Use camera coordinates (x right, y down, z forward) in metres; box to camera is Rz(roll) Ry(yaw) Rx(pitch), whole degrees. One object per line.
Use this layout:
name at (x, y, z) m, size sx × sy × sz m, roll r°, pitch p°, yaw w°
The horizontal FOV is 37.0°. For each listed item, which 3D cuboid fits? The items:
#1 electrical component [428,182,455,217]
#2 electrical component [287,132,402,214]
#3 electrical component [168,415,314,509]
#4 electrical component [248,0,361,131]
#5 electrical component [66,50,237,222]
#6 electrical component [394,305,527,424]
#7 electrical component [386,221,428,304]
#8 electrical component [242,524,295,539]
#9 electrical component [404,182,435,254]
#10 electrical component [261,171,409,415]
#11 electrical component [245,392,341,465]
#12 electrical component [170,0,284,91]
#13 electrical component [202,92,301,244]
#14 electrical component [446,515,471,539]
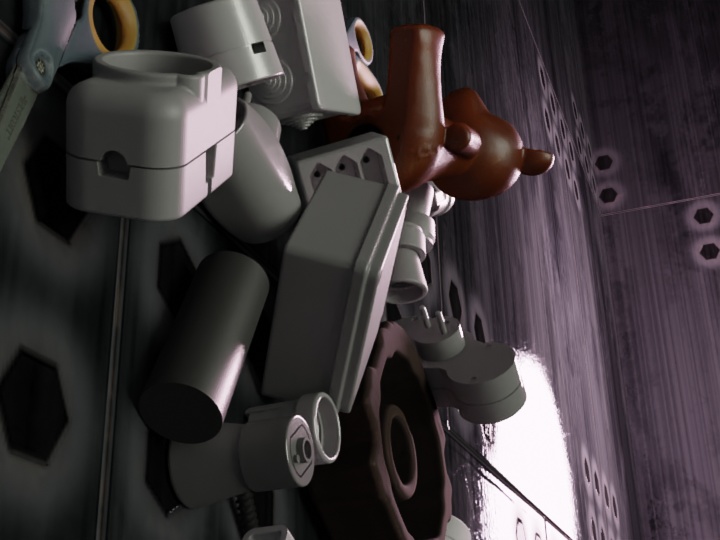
electrical component at (0.064, -0.068, 1.017) m, size 0.046 × 0.040 × 0.040 m, roll -30°, pitch 109°, yaw -65°
electrical component at (-0.015, -0.065, 0.749) m, size 0.077 × 0.066 × 0.047 m, roll -140°, pitch -146°, yaw -72°
electrical component at (-0.056, 0.092, 0.530) m, size 0.044 × 0.065 × 0.044 m, roll -10°, pitch 90°, yaw -72°
electrical component at (-0.042, -0.144, 0.722) m, size 0.100 × 0.048 × 0.099 m, roll -17°, pitch 97°, yaw -72°
electrical component at (-0.093, -0.065, 0.490) m, size 0.095 × 0.054 × 0.059 m, roll -60°, pitch 157°, yaw -67°
electrical component at (0.062, 0.060, 0.815) m, size 0.052 × 0.138 × 0.073 m, roll -33°, pitch 119°, yaw -26°
electrical component at (0.032, -0.006, 0.876) m, size 0.045 × 0.045 × 0.055 m, roll 50°, pitch 34°, yaw -56°
electrical component at (-0.043, 0.177, 0.536) m, size 0.078 × 0.058 × 0.057 m, roll -76°, pitch 147°, yaw -51°
electrical component at (0.042, -0.044, 0.927) m, size 0.045 × 0.045 × 0.055 m, roll 50°, pitch 35°, yaw -57°
electrical component at (-0.015, 0.012, 0.649) m, size 0.108 × 0.056 × 0.108 m, roll -68°, pitch 171°, yaw -58°
electrical component at (-0.039, 0.092, 0.609) m, size 0.040 × 0.046 × 0.040 m, roll -10°, pitch 90°, yaw -72°
electrical component at (-0.076, -0.125, 0.605) m, size 0.055 × 0.055 × 0.047 m, roll -40°, pitch 114°, yaw -69°
electrical component at (-0.066, -0.069, 0.620) m, size 0.077 × 0.043 × 0.079 m, roll 61°, pitch 26°, yaw -44°
electrical component at (0.053, 0.216, 0.808) m, size 0.047 × 0.055 × 0.055 m, roll -72°, pitch 147°, yaw -49°
